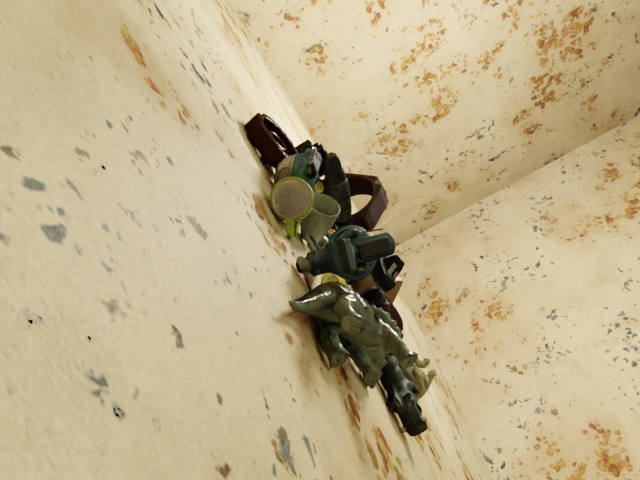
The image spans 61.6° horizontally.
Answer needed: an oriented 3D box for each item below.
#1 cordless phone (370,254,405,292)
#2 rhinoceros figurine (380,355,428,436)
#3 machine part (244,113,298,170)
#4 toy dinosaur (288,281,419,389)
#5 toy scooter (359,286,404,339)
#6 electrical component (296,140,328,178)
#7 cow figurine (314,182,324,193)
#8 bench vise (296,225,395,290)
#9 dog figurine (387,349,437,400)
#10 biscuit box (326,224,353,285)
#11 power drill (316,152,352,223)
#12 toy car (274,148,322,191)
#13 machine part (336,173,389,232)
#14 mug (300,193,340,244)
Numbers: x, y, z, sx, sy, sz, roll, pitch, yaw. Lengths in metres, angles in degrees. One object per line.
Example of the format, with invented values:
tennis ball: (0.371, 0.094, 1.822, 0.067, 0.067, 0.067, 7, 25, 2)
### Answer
cordless phone: (0.106, 0.049, 1.332, 0.184, 0.088, 0.146, 27, -4, 23)
rhinoceros figurine: (0.187, 0.352, 1.233, 0.190, 0.073, 0.112, 64, 8, 22)
machine part: (-0.120, -0.245, 1.378, 0.179, 0.056, 0.179, 48, 18, -21)
toy dinosaur: (0.048, 0.146, 0.985, 0.404, 0.131, 0.192, 48, 2, -39)
toy scooter: (0.151, 0.183, 1.317, 0.135, 0.075, 0.184, 56, -9, 0)
electrical component: (-0.038, -0.238, 1.645, 0.114, 0.134, 0.058, 50, 13, -43)
cow figurine: (-0.033, -0.118, 1.466, 0.098, 0.068, 0.167, -9, -63, 55)
bench vise: (0.034, 0.041, 1.147, 0.128, 0.224, 0.241, 65, -22, -3)
dog figurine: (0.187, 0.307, 1.369, 0.190, 0.121, 0.172, 44, 9, -12)
biscuit box: (0.046, 0.034, 1.488, 0.059, 0.063, 0.203, 53, 12, -48)
power drill: (0.012, -0.170, 1.523, 0.208, 0.086, 0.231, 27, -34, 46)
toy car: (-0.060, -0.147, 1.296, 0.109, 0.103, 0.161, -77, -178, -52)
machine part: (0.095, -0.107, 1.659, 0.201, 0.201, 0.087, -57, 139, -28)
mug: (-0.008, -0.052, 1.277, 0.081, 0.107, 0.110, 20, 37, -9)
